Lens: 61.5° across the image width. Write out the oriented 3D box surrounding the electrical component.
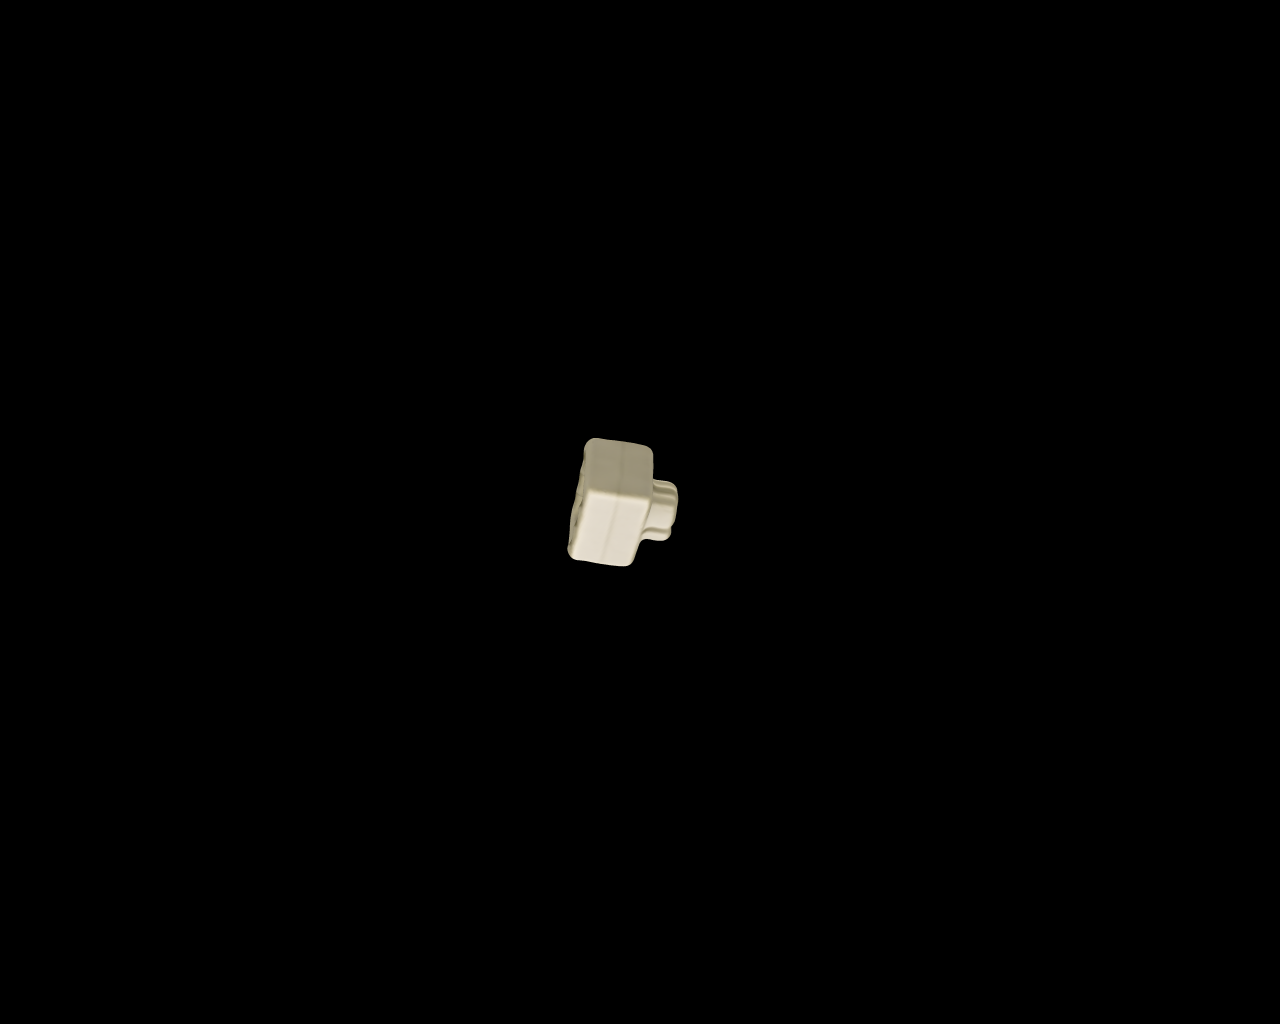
[{"bbox_3d":[0.001,-0.003,0.650,0.077,0.047,0.065,8,-43,-8],"label":"electrical component"}]
